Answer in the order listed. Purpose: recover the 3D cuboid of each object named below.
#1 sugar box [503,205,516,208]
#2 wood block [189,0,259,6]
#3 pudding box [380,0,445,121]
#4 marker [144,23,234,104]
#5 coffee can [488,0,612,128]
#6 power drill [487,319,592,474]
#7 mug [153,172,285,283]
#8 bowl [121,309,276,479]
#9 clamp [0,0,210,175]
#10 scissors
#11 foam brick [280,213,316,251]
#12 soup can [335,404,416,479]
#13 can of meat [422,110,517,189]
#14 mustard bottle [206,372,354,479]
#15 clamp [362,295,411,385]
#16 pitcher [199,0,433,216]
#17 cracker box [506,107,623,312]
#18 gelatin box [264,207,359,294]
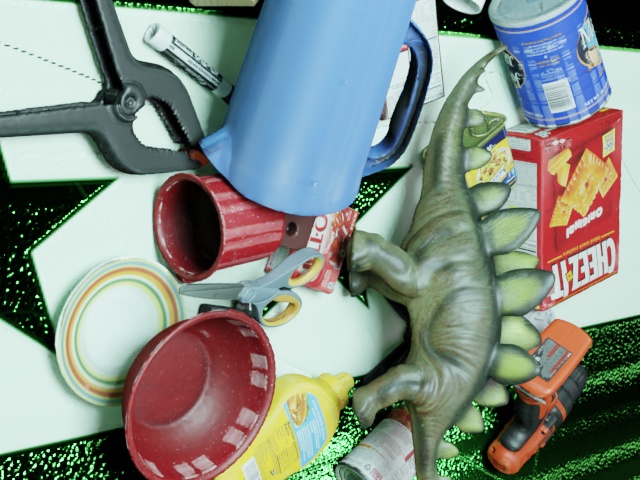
[{"bbox_3d":[0.198,0.055,1.213,0.093,0.048,0.176,-42,134,-65],"label":"sugar box"},{"bbox_3d":[-0.045,-0.299,0.889,0.206,0.091,0.090,-54,129,-19],"label":"wood block"},{"bbox_3d":[0.079,-0.186,1.069,0.089,0.039,0.113,-26,119,-37],"label":"pudding box"},{"bbox_3d":[-0.103,-0.146,0.922,0.121,0.020,0.020,35,76,-42],"label":"marker"},{"bbox_3d":[0.256,-0.210,1.182,0.102,0.103,0.140,-46,127,-25],"label":"coffee can"},{"bbox_3d":[0.276,0.178,1.285,0.184,0.057,0.188,-44,151,-28],"label":"power drill"},{"bbox_3d":[-0.089,-0.008,0.931,0.081,0.093,0.117,-13,139,-46],"label":"mug"},{"bbox_3d":[-0.115,0.130,0.924,0.161,0.055,0.162,-17,116,-40],"label":"bowl"},{"bbox_3d":[-0.162,-0.123,0.860,0.209,0.036,0.164,28,82,-45],"label":"clamp"},{"bbox_3d":[-0.051,0.032,0.938,0.096,0.016,0.201,-50,155,0],"label":"scissors"},{"bbox_3d":[-0.036,-0.035,0.990,0.052,0.051,0.078,19,87,-44],"label":"foam brick"},{"bbox_3d":[0.074,0.234,1.147,0.102,0.069,0.068,-39,124,-29],"label":"soup can"},{"bbox_3d":[0.167,-0.079,1.164,0.102,0.058,0.084,-40,126,-29],"label":"can of meat"},{"bbox_3d":[-0.038,0.185,1.038,0.191,0.058,0.096,-33,121,-33],"label":"mustard bottle"},{"bbox_3d":[0.109,0.093,1.166,0.171,0.039,0.120,-9,110,-48],"label":"clamp"},{"bbox_3d":[0.012,-0.150,0.871,0.149,0.145,0.243,-44,159,-53],"label":"pitcher"},{"bbox_3d":[0.291,-0.041,1.279,0.163,0.072,0.214,-20,114,-38],"label":"cracker box"},{"bbox_3d":[-0.007,0.001,1.040,0.073,0.030,0.089,22,85,-44],"label":"gelatin box"}]
